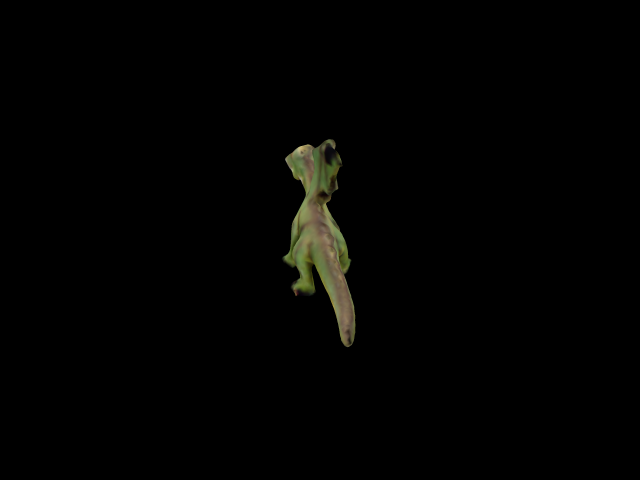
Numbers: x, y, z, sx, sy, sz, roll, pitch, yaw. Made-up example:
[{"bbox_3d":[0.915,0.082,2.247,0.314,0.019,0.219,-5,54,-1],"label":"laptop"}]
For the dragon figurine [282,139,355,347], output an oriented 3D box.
[{"bbox_3d":[0.003,-0.043,0.850,0.122,0.238,0.418,-7,29,-13],"label":"dragon figurine"}]
